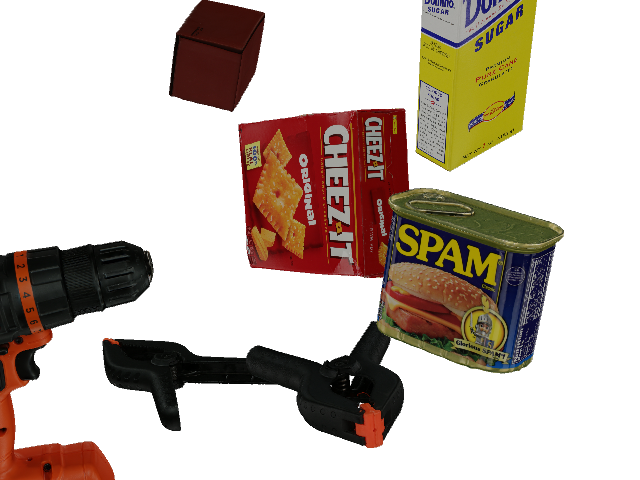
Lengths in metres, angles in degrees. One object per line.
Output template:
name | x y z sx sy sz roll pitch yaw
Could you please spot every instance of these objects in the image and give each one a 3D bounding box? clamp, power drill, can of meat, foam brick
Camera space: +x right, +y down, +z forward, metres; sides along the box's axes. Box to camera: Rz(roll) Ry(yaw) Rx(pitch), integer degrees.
clamp | 0.005 0.108 0.812 0.120 0.039 0.171 -14 16 -2
power drill | -0.189 0.094 0.700 0.184 0.188 0.057 -11 26 -8
can of meat | 0.085 0.023 0.636 0.102 0.084 0.057 20 23 33
foam brick | -0.078 -0.143 0.814 0.053 0.051 0.078 14 34 4
clamp | -0.158 0.138 1.086 0.210 0.036 0.164 9 17 33

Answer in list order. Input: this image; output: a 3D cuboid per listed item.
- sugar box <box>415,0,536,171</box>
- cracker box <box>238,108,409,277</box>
sugar box | 0.122 -0.150 0.826 0.093 0.176 0.048 -31 49 -30
cracker box | -0.001 -0.049 1.111 0.071 0.164 0.214 -7 6 -35
